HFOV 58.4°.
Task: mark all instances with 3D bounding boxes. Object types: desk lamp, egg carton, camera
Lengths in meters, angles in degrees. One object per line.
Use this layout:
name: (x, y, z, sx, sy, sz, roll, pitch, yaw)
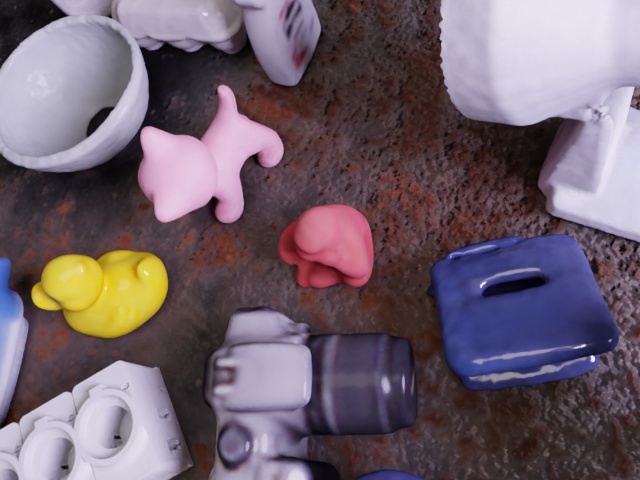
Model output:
desk lamp: (0.185, -0.094, 0.352, 0.202, 0.214, 0.118, 21, 78, 22)
egg carton: (-0.134, -0.243, 0.578, 0.150, 0.069, 0.107, 7, 73, 19)
camera: (-0.004, 0.115, 0.394, 0.136, 0.101, 0.143, -5, 70, 15)

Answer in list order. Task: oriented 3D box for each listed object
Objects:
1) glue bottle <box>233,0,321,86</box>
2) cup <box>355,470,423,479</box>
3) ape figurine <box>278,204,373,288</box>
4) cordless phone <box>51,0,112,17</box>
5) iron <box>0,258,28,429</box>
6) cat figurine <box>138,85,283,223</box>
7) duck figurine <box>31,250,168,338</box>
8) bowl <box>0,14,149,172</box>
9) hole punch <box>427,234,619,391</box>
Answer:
glue bottle: (-0.046, -0.209, 0.483, 0.037, 0.173, 0.078, 12, 75, 20)
cup: (0.050, 0.203, 0.351, 0.091, 0.095, 0.118, 4, 72, 18)
ape figurine: (0.004, 0.002, 0.438, 0.077, 0.092, 0.076, 37, 84, 24)
cordless phone: (-0.252, -0.327, 0.579, 0.147, 0.185, 0.094, -44, 65, -2)
iron: (-0.348, 0.127, 0.468, 0.118, 0.142, 0.258, -3, 70, 15)
cat figurine: (-0.100, -0.069, 0.479, 0.067, 0.118, 0.128, 27, 80, 23)
duck figurine: (-0.190, 0.038, 0.485, 0.104, 0.086, 0.077, -19, 67, 9)
bowl: (-0.233, -0.132, 0.564, 0.167, 0.075, 0.167, -5, 70, 15)
hole punch: (0.129, 0.044, 0.386, 0.108, 0.091, 0.101, -14, 68, 12)
